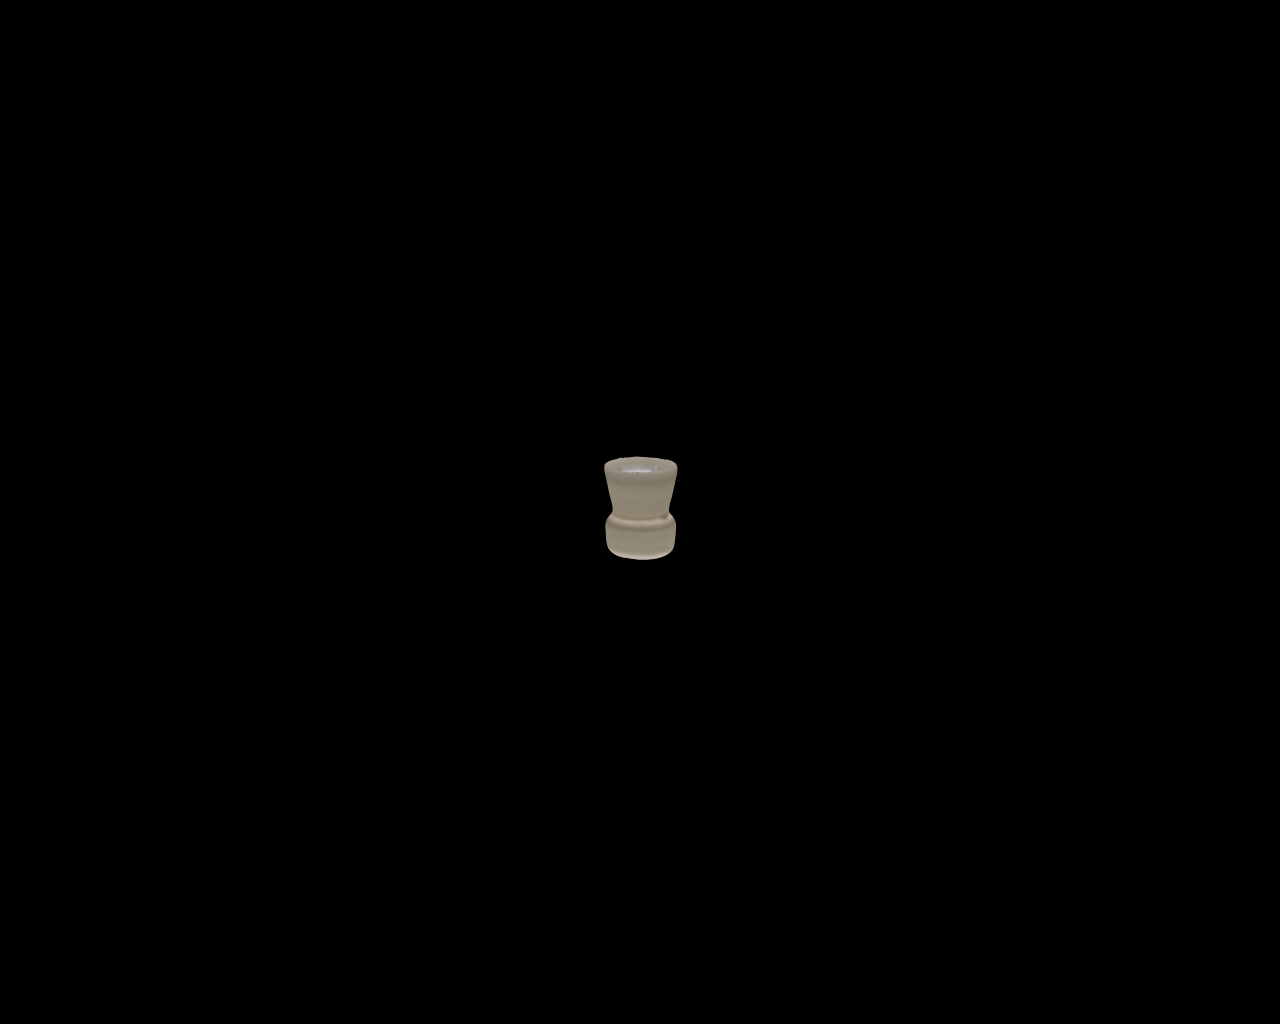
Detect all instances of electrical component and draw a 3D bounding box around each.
[{"bbox_3d":[0.001,-0.003,0.650,0.045,0.055,0.045,0,16,0],"label":"electrical component"}]
